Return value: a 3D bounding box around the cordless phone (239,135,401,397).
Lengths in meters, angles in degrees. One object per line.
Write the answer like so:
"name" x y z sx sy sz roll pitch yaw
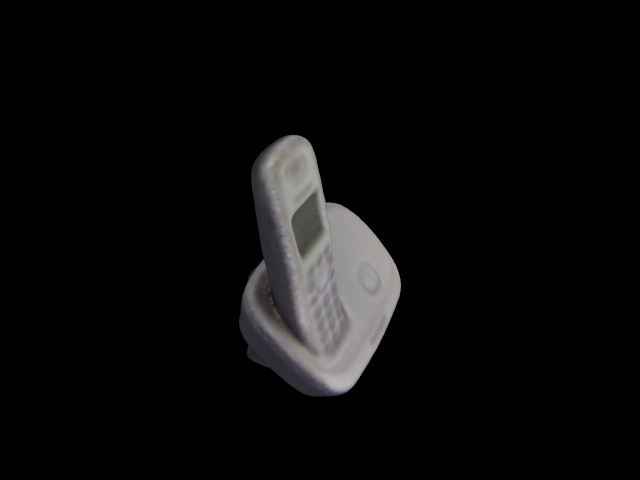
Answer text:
"cordless phone" 0.004 0.001 0.400 0.094 0.185 0.148 14 40 18
